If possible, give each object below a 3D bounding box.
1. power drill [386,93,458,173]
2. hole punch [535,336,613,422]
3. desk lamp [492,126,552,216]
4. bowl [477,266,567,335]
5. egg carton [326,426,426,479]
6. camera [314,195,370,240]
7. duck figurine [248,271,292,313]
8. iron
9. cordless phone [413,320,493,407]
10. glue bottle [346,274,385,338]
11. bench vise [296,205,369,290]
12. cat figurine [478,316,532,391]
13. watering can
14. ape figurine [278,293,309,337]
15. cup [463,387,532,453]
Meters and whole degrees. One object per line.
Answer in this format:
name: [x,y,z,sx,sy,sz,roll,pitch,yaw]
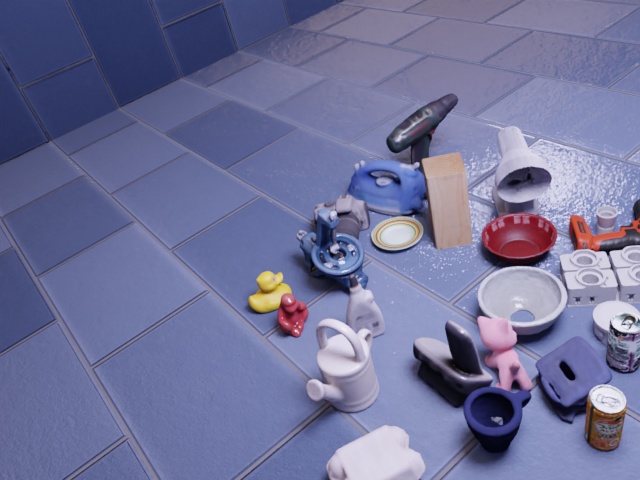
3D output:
power drill: [0.293,-0.271,1.580,0.230,0.209,0.075,-29,39,-16]
hole punch: [0.430,0.235,0.978,0.101,0.091,0.108,-18,37,-2]
desk lamp: [0.462,-0.146,1.352,0.117,0.214,0.203,-9,37,9]
bowl: [0.399,0.132,1.135,0.167,0.075,0.167,-10,37,8]
egg carton: [0.091,0.376,0.941,0.150,0.069,0.107,-24,38,-11]
camera: [0.051,-0.044,1.468,0.143,0.101,0.137,-6,38,13]
duck figurine: [-0.124,0.115,1.342,0.105,0.086,0.077,-26,38,-13]
iron: [0.169,-0.159,1.538,0.257,0.142,0.119,11,45,31]
cordless phone: [0.231,0.193,1.028,0.094,0.185,0.147,-35,41,-23]
glue bottle: [0.083,0.134,1.168,0.078,0.173,0.037,-18,37,-2]
bench vise: [0.006,0.012,1.314,0.206,0.220,0.122,11,45,31]
cat figurine: [0.333,0.197,1.041,0.067,0.118,0.127,-15,37,1]
watering can: [0.043,0.225,1.048,0.100,0.194,0.173,-2,39,19]
ape figurine: [-0.065,0.157,1.261,0.078,0.092,0.076,-31,39,-18]
cup: [0.296,0.299,0.943,0.118,0.095,0.091,-24,38,-11]
